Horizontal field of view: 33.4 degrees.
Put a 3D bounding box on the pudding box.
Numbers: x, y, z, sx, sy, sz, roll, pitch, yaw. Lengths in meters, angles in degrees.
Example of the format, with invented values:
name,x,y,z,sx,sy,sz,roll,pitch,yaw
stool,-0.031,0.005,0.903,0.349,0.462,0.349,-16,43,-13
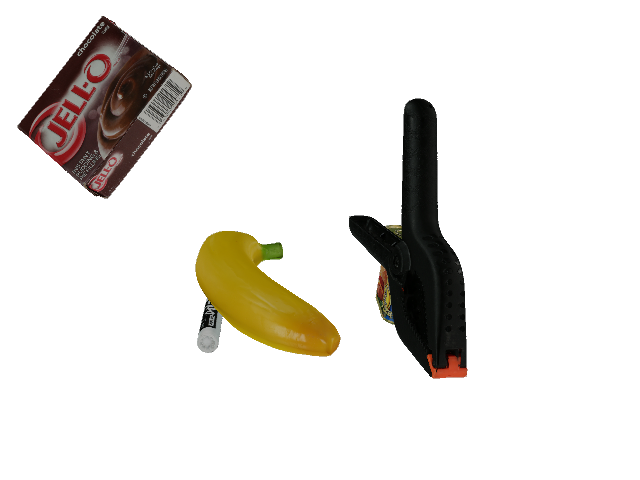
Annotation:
name,x,y,z,sx,sy,sz,roll,pitch,yaw
pudding box,-0.165,-0.102,0.818,0.090,0.113,0.039,38,-1,28

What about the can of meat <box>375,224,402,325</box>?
name,x,y,z,sx,sy,sz,roll,pitch,yaw
can of meat,0.093,0.038,1.149,0.057,0.084,0.102,6,17,-5

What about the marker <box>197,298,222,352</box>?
name,x,y,z,sx,sy,sz,roll,pitch,yaw
marker,-0.099,0.069,0.988,0.020,0.020,0.121,0,20,-1

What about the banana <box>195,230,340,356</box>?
name,x,y,z,sx,sy,sz,roll,pitch,yaw
banana,-0.041,0.026,0.669,0.069,0.037,0.198,-4,18,-11

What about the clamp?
name,x,y,z,sx,sy,sz,roll,pitch,yaw
clamp,0.076,0.006,0.825,0.036,0.210,0.165,-1,-42,-19
